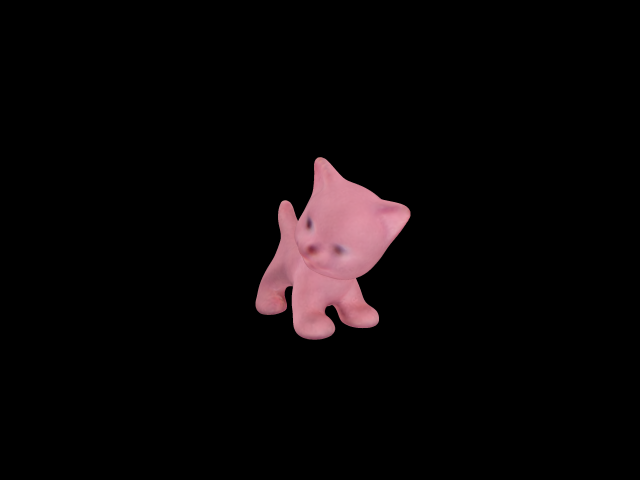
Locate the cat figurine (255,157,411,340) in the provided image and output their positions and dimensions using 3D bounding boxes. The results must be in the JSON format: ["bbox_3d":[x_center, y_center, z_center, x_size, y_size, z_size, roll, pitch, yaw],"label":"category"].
[{"bbox_3d":[0.004,0.001,0.400,0.067,0.118,0.127,-6,10,-32],"label":"cat figurine"}]
